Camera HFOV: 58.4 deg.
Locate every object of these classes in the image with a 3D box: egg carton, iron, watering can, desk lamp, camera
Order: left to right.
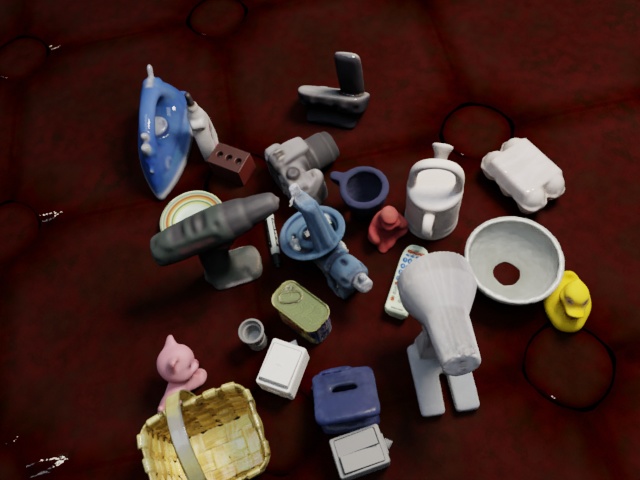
[{"bbox_3d":[-0.337,-0.226,1.178,0.118,0.141,0.258,-5,63,4],"label":"iron"},{"bbox_3d":[-0.024,-0.152,1.130,0.137,0.101,0.143,-32,64,-10],"label":"camera"},{"bbox_3d":[0.203,-0.093,1.023,0.101,0.194,0.173,-10,62,2],"label":"watering can"},{"bbox_3d":[0.194,0.149,0.890,0.118,0.214,0.203,-10,62,1],"label":"desk lamp"},{"bbox_3d":[0.386,-0.123,1.089,0.107,0.069,0.150,-34,65,-11],"label":"egg carton"}]

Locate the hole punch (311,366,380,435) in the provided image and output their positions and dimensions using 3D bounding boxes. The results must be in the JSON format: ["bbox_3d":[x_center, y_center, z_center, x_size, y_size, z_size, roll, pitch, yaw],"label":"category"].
[{"bbox_3d":[0.039,0.252,0.923,0.108,0.091,0.101,-11,62,1],"label":"hole punch"}]

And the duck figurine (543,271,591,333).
[{"bbox_3d":[0.424,0.095,0.964,0.077,0.086,0.104,5,64,9],"label":"duck figurine"}]

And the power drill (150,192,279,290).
[{"bbox_3d":[-0.167,0.006,1.004,0.229,0.209,0.075,-18,62,-3],"label":"power drill"}]

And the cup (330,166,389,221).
[{"bbox_3d":[0.073,-0.083,1.088,0.117,0.095,0.092,25,68,17],"label":"cup"}]

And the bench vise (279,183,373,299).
[{"bbox_3d":[0.015,-0.006,0.984,0.207,0.220,0.121,26,69,18],"label":"bench vise"}]

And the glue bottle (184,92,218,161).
[{"bbox_3d":[-0.242,-0.235,1.155,0.037,0.173,0.078,-14,62,-1],"label":"glue bottle"}]

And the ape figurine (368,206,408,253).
[{"bbox_3d":[0.125,-0.030,1.056,0.077,0.092,0.076,-7,63,3],"label":"ape figurine"}]

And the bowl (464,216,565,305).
[{"bbox_3d":[0.334,0.047,1.005,0.167,0.075,0.167,-2,63,5],"label":"bowl"}]

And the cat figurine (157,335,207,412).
[{"bbox_3d":[-0.240,0.230,0.949,0.067,0.118,0.128,8,64,10],"label":"cat figurine"}]

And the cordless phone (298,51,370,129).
[{"bbox_3d":[0.025,-0.322,1.164,0.147,0.185,0.094,8,64,10],"label":"cordless phone"}]
